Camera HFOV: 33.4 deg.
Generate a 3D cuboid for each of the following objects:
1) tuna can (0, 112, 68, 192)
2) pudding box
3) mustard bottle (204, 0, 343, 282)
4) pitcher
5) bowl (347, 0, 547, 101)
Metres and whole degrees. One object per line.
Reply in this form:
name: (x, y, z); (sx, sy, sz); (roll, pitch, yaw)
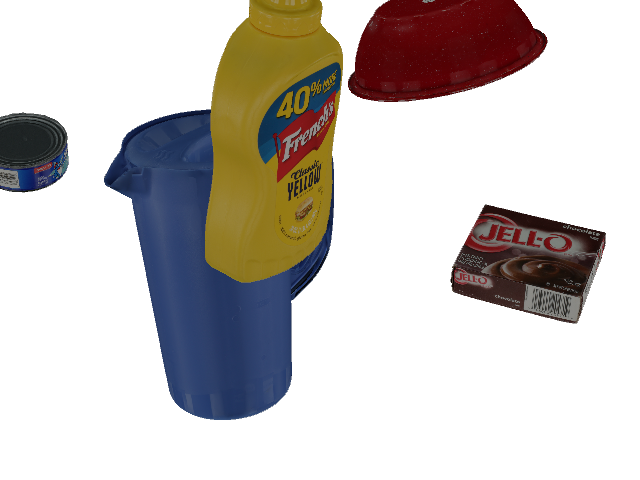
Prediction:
tuna can: (-0.287, -0.085, 1.029); (0.086, 0.034, 0.086); (3, 42, -3)
pudding box: (0.180, 0.019, 0.924); (0.114, 0.039, 0.090); (16, 45, 18)
mustard bottle: (-0.026, -0.073, 0.638); (0.058, 0.192, 0.096); (28, 41, 28)
pitcher: (-0.074, 0.019, 0.883); (0.149, 0.243, 0.144); (5, 28, 16)
bowl: (0.094, -0.165, 0.844); (0.162, 0.055, 0.162); (-14, 24, 6)
